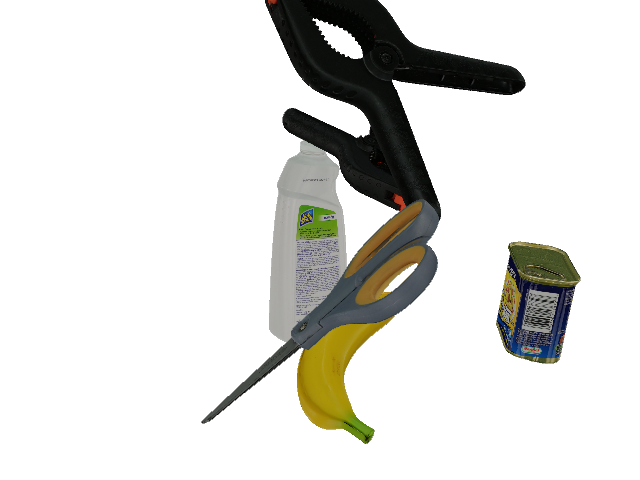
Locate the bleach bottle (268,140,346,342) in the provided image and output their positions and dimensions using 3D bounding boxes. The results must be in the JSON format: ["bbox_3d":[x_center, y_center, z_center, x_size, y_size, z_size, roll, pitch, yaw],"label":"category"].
[{"bbox_3d":[-0.008,-0.004,1.300,0.102,0.251,0.068,-6,20,-31],"label":"bleach bottle"}]

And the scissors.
[{"bbox_3d":[0.002,0.056,0.641,0.016,0.202,0.096,42,3,-19],"label":"scissors"}]

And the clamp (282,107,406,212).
[{"bbox_3d":[0.036,-0.088,1.057,0.120,0.039,0.171,-9,39,-16],"label":"clamp"}]

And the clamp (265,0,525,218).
[{"bbox_3d":[0.042,-0.117,0.791,0.210,0.164,0.036,32,-31,-8],"label":"clamp"}]

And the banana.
[{"bbox_3d":[0.020,0.095,0.865,0.069,0.037,0.197,19,33,0],"label":"banana"}]

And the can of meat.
[{"bbox_3d":[0.203,0.058,1.007,0.057,0.084,0.102,8,18,-1],"label":"can of meat"}]
